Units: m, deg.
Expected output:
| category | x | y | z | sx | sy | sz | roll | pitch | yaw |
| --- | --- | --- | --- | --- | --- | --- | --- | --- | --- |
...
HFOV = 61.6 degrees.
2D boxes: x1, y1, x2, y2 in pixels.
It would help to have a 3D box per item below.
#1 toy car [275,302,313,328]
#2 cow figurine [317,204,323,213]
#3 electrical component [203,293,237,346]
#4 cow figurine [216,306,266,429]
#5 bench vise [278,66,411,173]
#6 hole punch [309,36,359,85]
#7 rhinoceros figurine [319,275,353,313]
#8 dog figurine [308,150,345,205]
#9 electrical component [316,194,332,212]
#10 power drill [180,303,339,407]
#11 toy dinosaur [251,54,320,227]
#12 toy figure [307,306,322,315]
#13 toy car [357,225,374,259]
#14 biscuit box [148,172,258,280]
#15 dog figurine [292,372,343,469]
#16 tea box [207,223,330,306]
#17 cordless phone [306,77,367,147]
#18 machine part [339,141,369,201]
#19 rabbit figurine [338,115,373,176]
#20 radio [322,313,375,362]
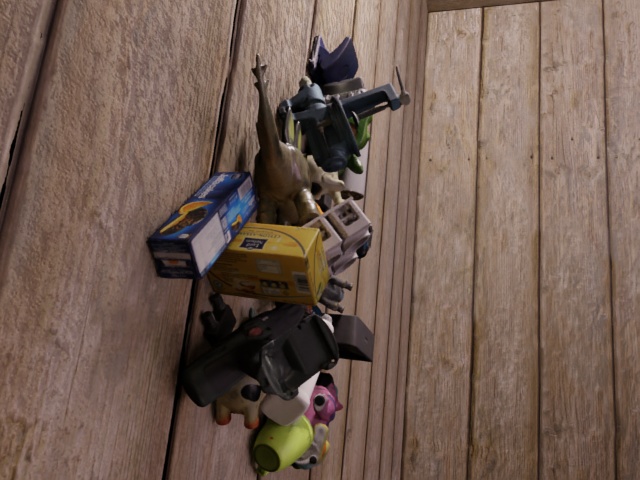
| category | x | y | z | sx | sy | sz | roll | pitch | yaw |
| --- | --- | --- | --- | --- | --- | --- | --- | --- | --- |
| toy car | -0.043 | 0.129 | 0.967 | 0.202 | 0.053 | 0.089 | -123 | -152 | -52 |
| cow figurine | -0.003 | -0.005 | 1.130 | 0.167 | 0.098 | 0.068 | 51 | 12 | -40 |
| electrical component | -0.149 | 0.129 | 0.813 | 0.063 | 0.021 | 0.093 | -71 | 152 | -45 |
| cow figurine | -0.105 | 0.194 | 0.872 | 0.195 | 0.086 | 0.127 | -52 | 147 | -61 |
| bench vise | 0.050 | -0.245 | 1.033 | 0.128 | 0.241 | 0.224 | 60 | 11 | -51 |
| hole punch | 0.033 | -0.402 | 1.255 | 0.142 | 0.092 | 0.116 | 61 | 38 | -64 |
| rhinoceros figurine | 0.010 | 0.111 | 1.185 | 0.190 | 0.112 | 0.073 | 53 | 55 | -80 |
| dog figurine | -0.012 | -0.164 | 1.145 | 0.172 | 0.121 | 0.190 | 67 | 16 | -60 |
| electrical component | 0.020 | -0.106 | 1.303 | 0.078 | 0.045 | 0.102 | 49 | 45 | -68 |
| power drill | -0.066 | 0.142 | 0.733 | 0.232 | 0.207 | 0.086 | -31 | 105 | -33 |
| toy dinosaur | -0.062 | -0.105 | 0.893 | 0.471 | 0.105 | 0.198 | 90 | -8 | -71 |
| toy figure | -0.036 | 0.148 | 1.124 | 0.058 | 0.064 | 0.154 | -41 | 147 | -3 |
| toy car | 0.037 | -0.010 | 1.248 | 0.103 | 0.162 | 0.109 | -126 | -148 | -51 |
| biscuit box | -0.150 | -0.027 | 0.731 | 0.203 | 0.063 | 0.059 | -63 | 149 | -55 |
| dog figurine | -0.012 | 0.378 | 1.147 | 0.219 | 0.109 | 0.191 | 48 | 45 | -69 |
| tea box | -0.080 | 0.032 | 0.778 | 0.068 | 0.170 | 0.098 | -61 | 150 | -45 |
| cordless phone | 0.040 | -0.269 | 1.175 | 0.184 | 0.147 | 0.088 | -76 | 153 | -47 |
| machine part | 0.090 | -0.198 | 1.469 | 0.079 | 0.079 | 0.243 | 45 | 50 | -67 |
| rabbit figurine | 0.074 | -0.242 | 1.356 | 0.170 | 0.121 | 0.159 | 53 | 33 | -85 |
| radio | 0.048 | 0.233 | 1.276 | 0.229 | 0.131 | 0.073 | 56 | 40 | -63 |
